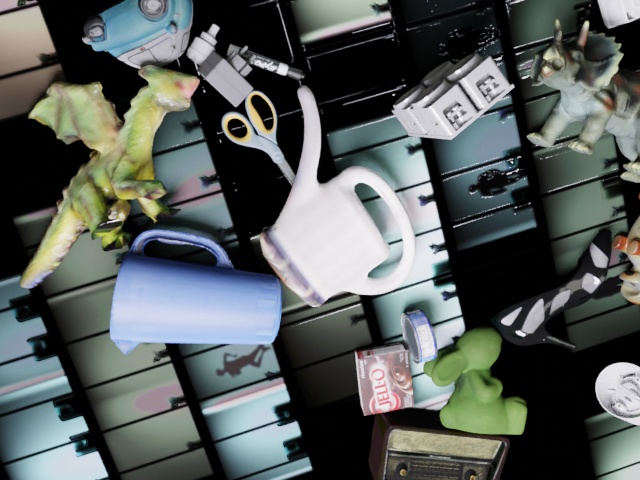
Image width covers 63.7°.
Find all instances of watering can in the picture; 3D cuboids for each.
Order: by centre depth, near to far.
[{"bbox_3d":[0.002,-0.040,0.792,0.224,0.105,0.344,-36,106,1],"label":"watering can"}]

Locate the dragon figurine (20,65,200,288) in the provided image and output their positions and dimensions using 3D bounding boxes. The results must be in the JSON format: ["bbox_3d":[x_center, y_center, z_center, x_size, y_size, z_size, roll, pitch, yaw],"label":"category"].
[{"bbox_3d":[-0.340,-0.112,0.755,0.408,0.122,0.244,-27,85,12],"label":"dragon figurine"}]
